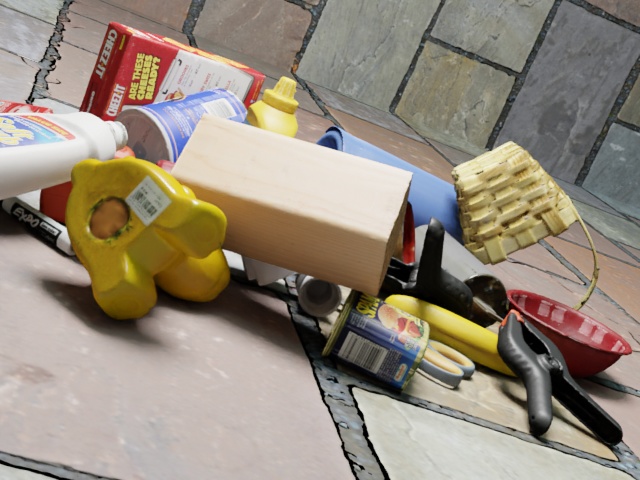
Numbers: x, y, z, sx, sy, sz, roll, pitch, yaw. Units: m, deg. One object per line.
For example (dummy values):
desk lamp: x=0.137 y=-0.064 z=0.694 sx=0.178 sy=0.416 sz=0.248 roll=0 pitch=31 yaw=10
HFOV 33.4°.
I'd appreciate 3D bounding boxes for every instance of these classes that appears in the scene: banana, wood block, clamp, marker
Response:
banana: x=0.149 y=0.101 z=1.148 sx=0.198 sy=0.037 sz=0.069 roll=25 pitch=4 yaw=3
wood block: x=-0.027 y=-0.034 z=1.001 sx=0.206 sy=0.091 sz=0.090 roll=17 pitch=55 yaw=9
clamp: x=0.096 y=0.041 z=1.159 sx=0.165 sy=0.036 sz=0.209 roll=2 pitch=-33 yaw=36
clamp: x=0.237 y=0.143 z=1.085 sx=0.120 sy=0.039 sz=0.171 roll=25 pitch=30 yaw=-30
marker: x=-0.266 y=-0.021 z=0.984 sx=0.121 sy=0.020 sz=0.020 roll=30 pitch=15 yaw=26

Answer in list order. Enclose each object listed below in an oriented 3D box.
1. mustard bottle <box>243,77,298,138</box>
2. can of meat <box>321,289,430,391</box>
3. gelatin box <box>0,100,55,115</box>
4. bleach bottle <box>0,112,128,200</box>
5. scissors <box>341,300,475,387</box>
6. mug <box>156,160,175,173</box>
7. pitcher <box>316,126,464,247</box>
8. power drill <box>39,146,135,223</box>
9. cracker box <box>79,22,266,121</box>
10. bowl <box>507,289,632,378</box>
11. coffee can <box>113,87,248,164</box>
mustard bottle: x=-0.072 y=-0.094 z=1.214 sx=0.058 sy=0.192 sz=0.096 roll=18 pitch=15 yaw=-22
can of meat: x=0.054 y=0.092 z=1.000 sx=0.084 sy=0.057 sz=0.102 roll=26 pitch=14 yaw=2
gelatin box: x=-0.309 y=-0.097 z=1.041 sx=0.073 sy=0.089 sz=0.030 roll=13 pitch=-38 yaw=32
bleach bottle: x=-0.282 y=-0.080 z=0.954 sx=0.103 sy=0.068 sz=0.250 roll=32 pitch=31 yaw=29
scissors: x=0.082 y=0.096 z=1.114 sx=0.096 sy=0.016 sz=0.202 roll=11 pitch=18 yaw=-46
mug: x=-0.138 y=-0.027 z=1.091 sx=0.081 sy=0.093 sz=0.117 roll=15 pitch=36 yaw=-14
pitcher: x=0.093 y=-0.047 z=1.486 sx=0.242 sy=0.149 sz=0.145 roll=21 pitch=-2 yaw=-24
power drill: x=-0.266 y=-0.074 z=1.106 sx=0.184 sy=0.057 sz=0.188 roll=10 pitch=19 yaw=-27
cracker box: x=-0.193 y=-0.169 z=1.364 sx=0.213 sy=0.164 sz=0.072 roll=11 pitch=16 yaw=-43
bowl: x=0.287 y=0.119 z=1.277 sx=0.162 sy=0.055 sz=0.162 roll=22 pitch=14 yaw=-6
coffee can: x=-0.163 y=-0.119 z=1.269 sx=0.103 sy=0.103 sz=0.140 roll=31 pitch=34 yaw=29
